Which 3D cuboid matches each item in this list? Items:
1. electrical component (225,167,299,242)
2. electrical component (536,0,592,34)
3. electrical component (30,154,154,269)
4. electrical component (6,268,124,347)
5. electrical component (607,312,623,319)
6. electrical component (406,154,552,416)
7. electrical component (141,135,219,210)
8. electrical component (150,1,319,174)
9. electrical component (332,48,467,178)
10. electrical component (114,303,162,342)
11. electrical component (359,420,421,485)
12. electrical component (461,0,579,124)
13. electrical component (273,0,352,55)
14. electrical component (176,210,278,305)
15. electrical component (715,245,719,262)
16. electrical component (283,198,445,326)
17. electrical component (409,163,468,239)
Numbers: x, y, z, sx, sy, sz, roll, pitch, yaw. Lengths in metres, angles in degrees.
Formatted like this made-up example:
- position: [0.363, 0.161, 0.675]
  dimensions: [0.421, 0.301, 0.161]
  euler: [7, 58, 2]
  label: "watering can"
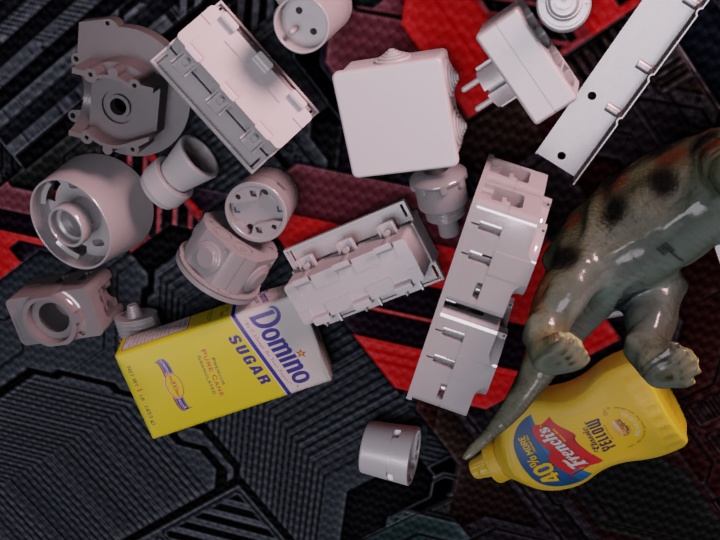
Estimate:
- position: [-0.083, -0.058, 0.929]
  dimensions: [0.055, 0.047, 0.055]
  euler: [6, 116, 12]
  label: "electrical component"
- position: [0.150, -0.196, 0.791]
  dimensions: [0.040, 0.078, 0.040]
  euler: [2, 101, 11]
  label: "electrical component"
- position: [-0.247, -0.052, 0.978]
  dimensions: [0.099, 0.064, 0.099]
  euler: [14, 123, 22]
  label: "electrical component"
- position: [-0.281, 0.037, 1.019]
  dimensions: [0.089, 0.055, 0.050]
  euler: [-8, 112, 18]
  label: "electrical component"
- position: [0.200, -0.004, 0.882]
  dimensions: [0.066, 0.047, 0.076]
  euler: [-12, 111, 19]
  label: "electrical component"
- position: [0.101, 0.014, 0.884]
  dimensions: [0.060, 0.105, 0.186]
  euler: [19, 118, 5]
  label: "electrical component"
- position: [-0.158, -0.084, 0.937]
  dimensions: [0.055, 0.045, 0.045]
  euler: [-35, 102, 26]
  label: "electrical component"
- position: [-0.098, -0.151, 0.873]
  dimensions: [0.079, 0.063, 0.121]
  euler: [-45, 101, -14]
  label: "electrical component"
- position: [0.033, -0.128, 0.866]
  dimensions: [0.100, 0.048, 0.099]
  euler: [-5, 113, 17]
  label: "electrical component"
- position: [-0.205, 0.069, 1.022]
  dimensions: [0.043, 0.043, 0.081]
  euler: [-6, 113, 17]
  label: "electrical component"
- position: [0.028, 0.169, 1.005]
  dimensions: [0.047, 0.055, 0.055]
  euler: [9, 117, 14]
  label: "electrical component"
- position: [0.115, -0.152, 0.834]
  dimensions: [0.076, 0.047, 0.083]
  euler: [-31, 104, 25]
  label: "electrical component"
- position: [-0.046, -0.212, 0.830]
  dimensions: [0.043, 0.077, 0.079]
  euler: [-30, 105, 24]
  label: "electrical component"
- position: [-0.116, -0.011, 0.942]
  dimensions: [0.080, 0.080, 0.051]
  euler: [34, 113, -3]
  label: "electrical component"
- position: [0.360, -0.012, 0.830]
  dimensions: [0.150, 0.061, 0.089]
  euler: [-17, 109, 21]
  label: "electrical component"
- position: [0.000, 0.000, 0.926]
  dimensions: [0.121, 0.063, 0.078]
  euler: [-22, 108, 22]
  label: "electrical component"
- position: [0.069, -0.057, 0.894]
  dimensions: [0.048, 0.048, 0.062]
  euler: [-5, 120, 17]
  label: "electrical component"
